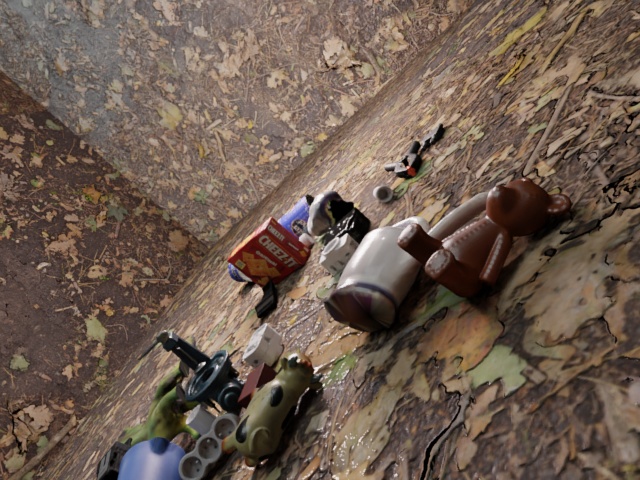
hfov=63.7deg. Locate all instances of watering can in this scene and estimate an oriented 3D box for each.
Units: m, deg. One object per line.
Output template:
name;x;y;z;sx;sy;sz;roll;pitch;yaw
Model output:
watering can;0.129;0.038;0.860;0.343;0.103;0.229;-28;24;54

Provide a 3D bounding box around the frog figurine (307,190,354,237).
frog figurine;0.005;-0.077;1.539;0.158;0.121;0.139;-10;58;51

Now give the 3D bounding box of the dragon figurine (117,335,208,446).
dragon figurine;-0.387;0.407;1.205;0.242;0.120;0.417;-35;24;4
